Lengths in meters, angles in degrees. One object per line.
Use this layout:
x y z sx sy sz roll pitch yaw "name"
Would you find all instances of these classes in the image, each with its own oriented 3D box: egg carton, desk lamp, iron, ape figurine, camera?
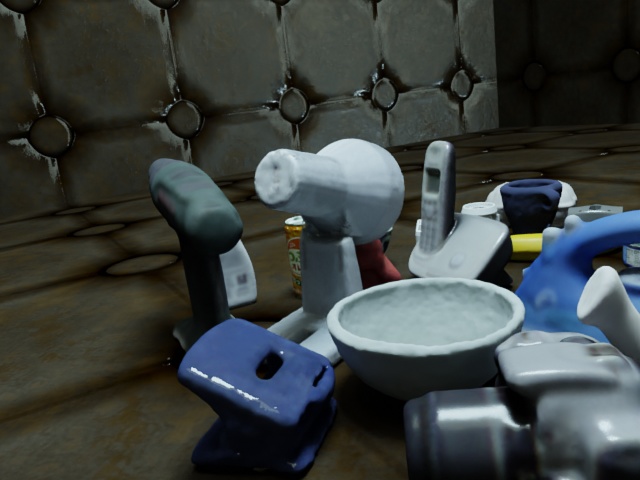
0.371 -0.063 1.010 0.150 0.069 0.107 0 15 28 "egg carton"
0.006 0.002 0.613 0.117 0.214 0.204 2 16 33 "desk lamp"
0.273 0.035 0.493 0.257 0.141 0.119 4 18 40 "iron"
0.060 0.038 0.698 0.077 0.092 0.076 -1 15 24 "ape figurine"
0.121 0.109 0.353 0.136 0.101 0.143 -5 14 9 "camera"

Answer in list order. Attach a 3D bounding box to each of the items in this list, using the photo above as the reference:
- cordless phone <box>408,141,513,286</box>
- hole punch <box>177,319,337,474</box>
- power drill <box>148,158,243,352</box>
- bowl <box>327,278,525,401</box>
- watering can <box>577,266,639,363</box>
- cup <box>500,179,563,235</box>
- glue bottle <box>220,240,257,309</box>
0.173 -0.031 0.727 0.094 0.185 0.147 -13 15 -24 "cordless phone"
-0.043 0.113 0.442 0.101 0.091 0.109 -3 14 17 "hole punch"
-0.144 0.014 0.654 0.076 0.208 0.228 -14 15 -26 "power drill"
0.091 0.092 0.495 0.167 0.075 0.167 -7 13 2 "bowl"
0.255 0.045 0.346 0.173 0.194 0.101 -9 14 -6 "watering can"
0.331 -0.039 0.876 0.092 0.095 0.117 -9 14 -8 "cup"
-0.132 0.006 0.756 0.078 0.173 0.037 -12 15 -21 "glue bottle"
